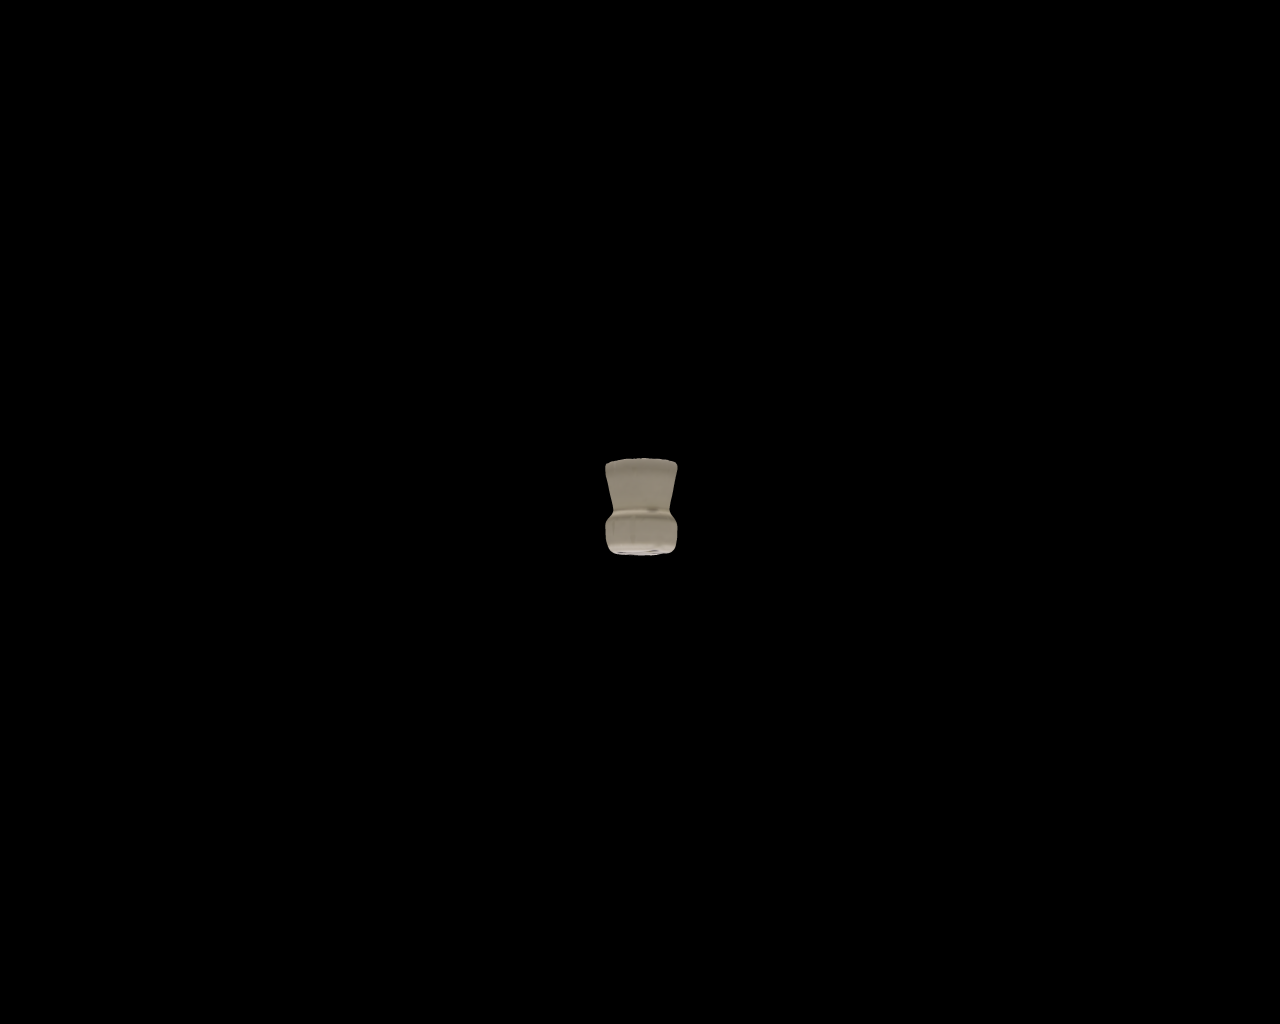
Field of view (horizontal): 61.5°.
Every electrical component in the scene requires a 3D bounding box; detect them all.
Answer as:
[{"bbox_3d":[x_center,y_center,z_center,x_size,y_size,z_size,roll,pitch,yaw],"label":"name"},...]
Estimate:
[{"bbox_3d":[0.001,-0.003,0.650,0.045,0.055,0.045,0,-6,0],"label":"electrical component"}]
